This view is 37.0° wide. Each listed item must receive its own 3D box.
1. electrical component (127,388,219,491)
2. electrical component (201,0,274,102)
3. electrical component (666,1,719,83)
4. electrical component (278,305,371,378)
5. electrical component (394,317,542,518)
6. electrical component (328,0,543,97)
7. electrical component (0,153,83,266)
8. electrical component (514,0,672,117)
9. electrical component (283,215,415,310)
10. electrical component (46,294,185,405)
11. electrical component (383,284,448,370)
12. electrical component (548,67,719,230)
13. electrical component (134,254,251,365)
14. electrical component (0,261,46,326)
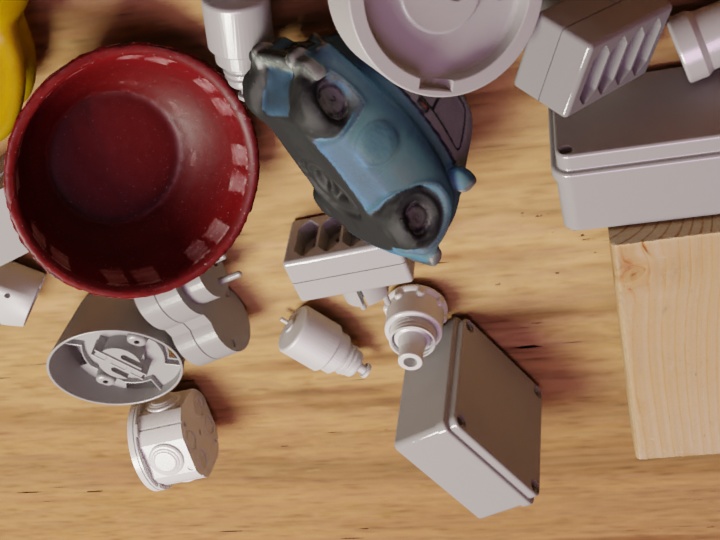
[{"bbox_3d":[-0.155,0.139,0.887,0.051,0.080,0.080,-13,129,13],"label":"electrical component"},{"bbox_3d":[-0.072,-0.137,0.646,0.040,0.040,0.078,3,133,6],"label":"electrical component"},{"bbox_3d":[0.203,-0.134,0.612,0.046,0.040,0.040,-21,126,19],"label":"electrical component"},{"bbox_3d":[-0.026,0.059,0.821,0.078,0.040,0.040,32,129,-20],"label":"electrical component"},{"bbox_3d":[0.084,0.111,0.807,0.056,0.108,0.109,-28,123,32],"label":"electrical component"},{"bbox_3d":[0.034,-0.149,0.565,0.108,0.060,0.108,-7,110,-19],"label":"electrical component"},{"bbox_3d":[-0.229,-0.050,0.738,0.089,0.055,0.050,-22,126,26],"label":"electrical component"},{"bbox_3d":[0.117,-0.136,0.605,0.076,0.083,0.047,39,139,25],"label":"electrical component"},{"bbox_3d":[0.000,0.000,0.758,0.083,0.047,0.075,-11,131,17],"label":"electrical component"},{"bbox_3d":[-0.184,0.062,0.830,0.099,0.064,0.099,4,133,4],"label":"electrical component"},{"bbox_3d":[0.039,0.045,0.784,0.048,0.062,0.048,4,133,5],"label":"electrical component"},{"bbox_3d":[0.172,-0.075,0.644,0.113,0.078,0.057,-7,134,14],"label":"electrical component"},{"bbox_3d":[-0.121,0.008,0.779,0.074,0.052,0.138,-21,126,25],"label":"electrical component"},{"bbox_3d":[-0.289,0.020,0.820,0.077,0.043,0.079,23,131,-13],"label":"electrical component"}]
